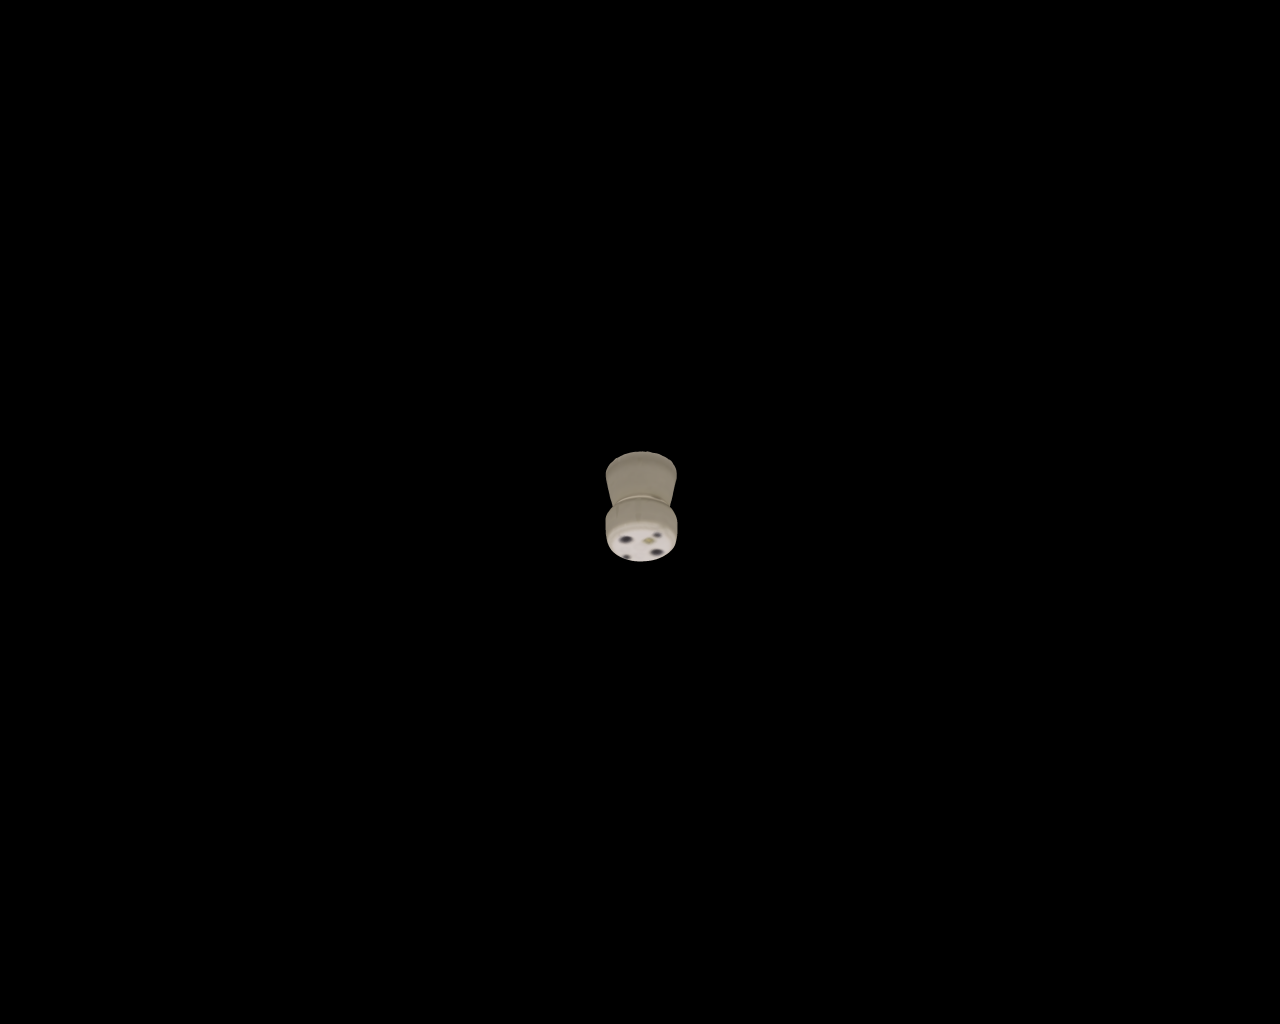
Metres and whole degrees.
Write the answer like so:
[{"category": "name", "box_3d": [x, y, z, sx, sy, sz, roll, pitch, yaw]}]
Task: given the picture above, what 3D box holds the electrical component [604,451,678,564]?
[{"category": "electrical component", "box_3d": [0.001, -0.003, 0.650, 0.045, 0.055, 0.044, 0, -34, 0]}]
